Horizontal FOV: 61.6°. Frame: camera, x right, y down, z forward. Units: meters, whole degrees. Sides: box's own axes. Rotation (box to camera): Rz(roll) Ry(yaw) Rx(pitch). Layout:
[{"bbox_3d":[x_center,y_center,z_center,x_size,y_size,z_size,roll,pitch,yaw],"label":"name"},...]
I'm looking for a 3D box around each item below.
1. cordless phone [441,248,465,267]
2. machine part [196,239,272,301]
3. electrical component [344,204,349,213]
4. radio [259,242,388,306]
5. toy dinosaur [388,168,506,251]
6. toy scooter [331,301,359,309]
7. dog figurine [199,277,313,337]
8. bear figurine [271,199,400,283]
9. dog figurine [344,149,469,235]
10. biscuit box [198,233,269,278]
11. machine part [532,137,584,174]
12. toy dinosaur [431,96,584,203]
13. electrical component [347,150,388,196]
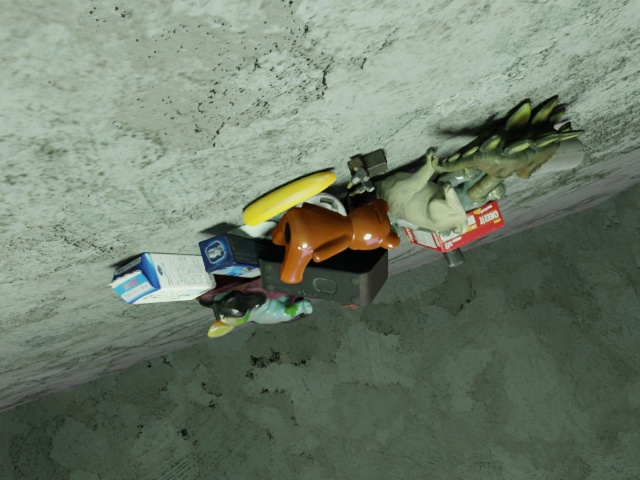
[{"bbox_3d":[0.375,-0.027,1.456,0.147,0.184,0.088,-18,164,-9],"label":"cordless phone"},{"bbox_3d":[-0.182,0.075,1.236,0.201,0.087,0.201,-23,170,12],"label":"machine part"},{"bbox_3d":[0.046,-0.032,1.080,0.048,0.074,0.119,-22,-174,9],"label":"electrical component"},{"bbox_3d":[0.006,0.053,1.018,0.230,0.073,0.131,5,-154,20],"label":"radio"},{"bbox_3d":[0.260,-0.088,1.170,0.405,0.131,0.192,-22,-172,-30],"label":"toy dinosaur"},{"bbox_3d":[0.045,0.093,1.181,0.075,0.135,0.184,-18,175,22],"label":"toy scooter"},{"bbox_3d":[-0.136,0.135,1.128,0.219,0.108,0.191,-14,169,-10],"label":"dog figurine"},{"bbox_3d":[0.028,-0.007,0.933,0.196,0.120,0.132,-3,147,-24],"label":"bear figurine"},{"bbox_3d":[0.158,-0.055,1.000,0.191,0.172,0.121,-29,156,11],"label":"dog figurine"},{"bbox_3d":[-0.152,0.032,1.023,0.059,0.063,0.202,-20,168,14],"label":"biscuit box"},{"bbox_3d":[0.506,-0.189,1.183,0.243,0.079,0.079,-13,167,-37],"label":"machine part"},{"bbox_3d":[0.333,-0.163,0.958,0.471,0.105,0.198,-24,165,-32],"label":"toy dinosaur"},{"bbox_3d":[0.077,-0.110,0.892,0.078,0.045,0.102,-19,169,2],"label":"electrical component"}]
